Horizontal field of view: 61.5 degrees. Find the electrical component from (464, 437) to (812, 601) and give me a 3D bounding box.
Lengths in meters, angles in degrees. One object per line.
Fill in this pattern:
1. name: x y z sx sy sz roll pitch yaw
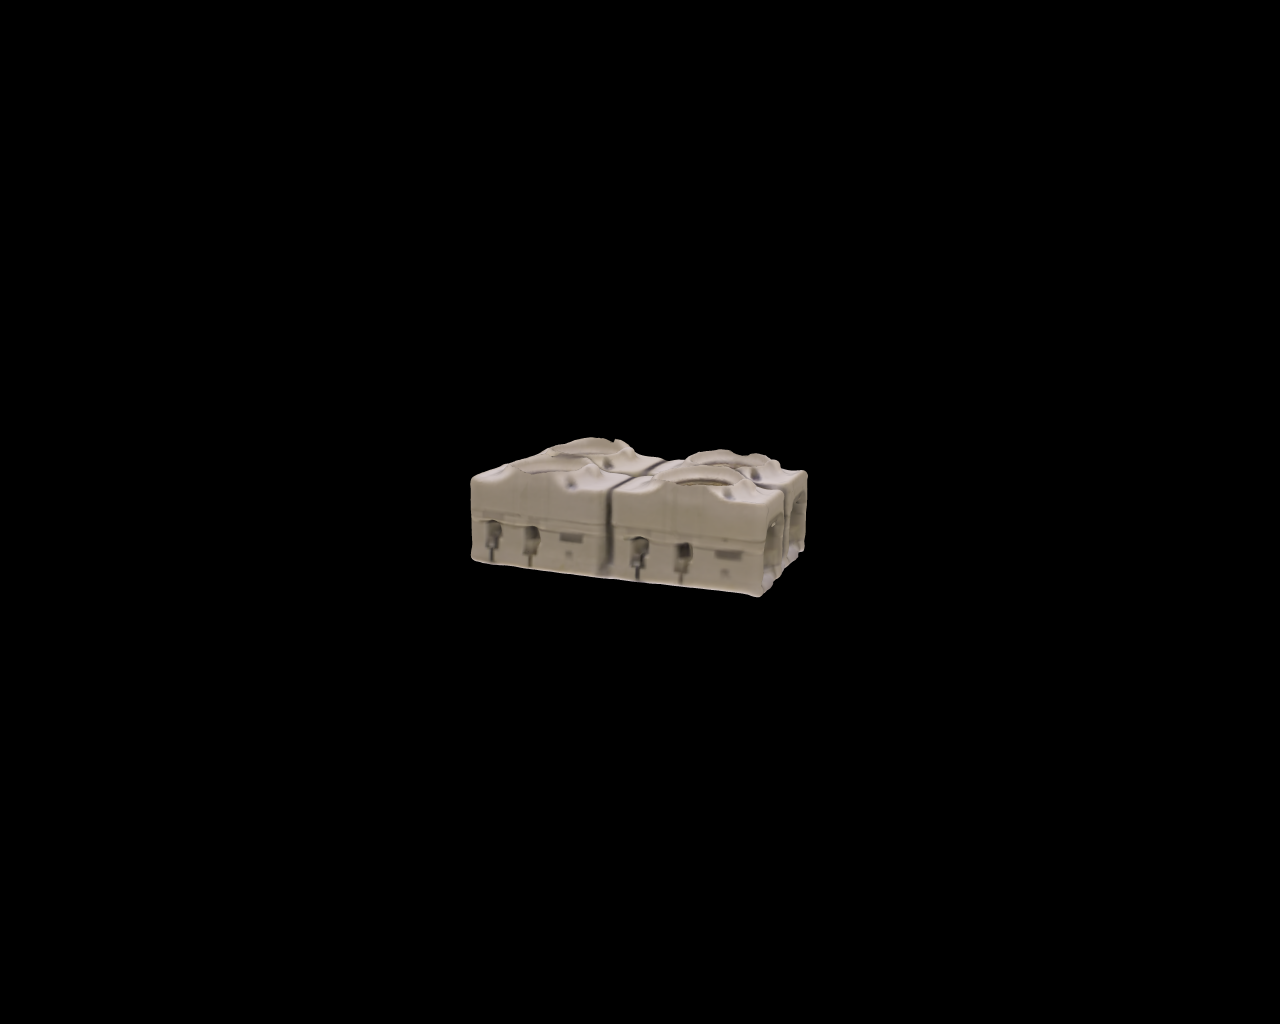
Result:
1. electrical component: 0.001 -0.003 0.650 0.186 0.060 0.105 6 16 22
